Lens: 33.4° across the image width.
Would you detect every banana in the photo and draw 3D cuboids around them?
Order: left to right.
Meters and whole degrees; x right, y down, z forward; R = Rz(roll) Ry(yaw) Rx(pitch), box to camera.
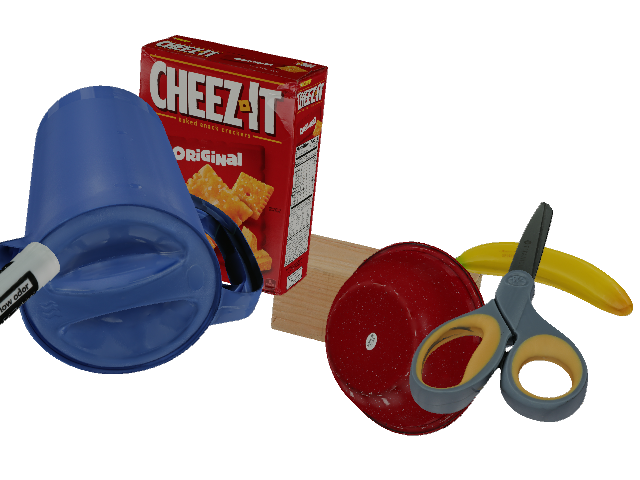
[{"bbox_3d":[0.225,0.035,1.086,0.198,0.037,0.069,11,47,27],"label":"banana"}]

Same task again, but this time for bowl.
[{"bbox_3d":[0.057,0.080,0.873,0.162,0.162,0.055,0,-3,41],"label":"bowl"}]

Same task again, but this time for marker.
[{"bbox_3d":[-0.158,0.043,0.459,0.020,0.020,0.121,0,36,39],"label":"marker"}]

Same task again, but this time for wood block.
[{"bbox_3d":[0.060,0.066,1.161,0.206,0.091,0.090,13,22,17],"label":"wood block"}]

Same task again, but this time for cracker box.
[{"bbox_3d":[-0.089,-0.070,1.003,0.164,0.214,0.072,15,25,20],"label":"cracker box"}]

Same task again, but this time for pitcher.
[{"bbox_3d":[-0.146,-0.020,0.798,0.145,0.149,0.243,-28,33,3],"label":"pitcher"}]

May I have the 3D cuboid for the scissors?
[{"bbox_3d":[0.121,0.036,0.581,0.096,0.016,0.201,19,39,31],"label":"scissors"}]
